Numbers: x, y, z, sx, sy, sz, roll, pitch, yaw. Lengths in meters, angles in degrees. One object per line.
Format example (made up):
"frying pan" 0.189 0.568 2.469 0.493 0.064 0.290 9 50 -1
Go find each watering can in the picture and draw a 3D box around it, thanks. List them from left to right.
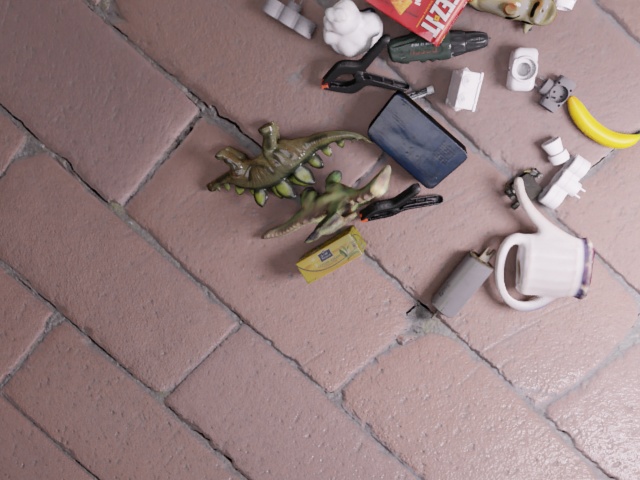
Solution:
"watering can" 0.546 0.022 1.242 0.224 0.106 0.342 4 110 9

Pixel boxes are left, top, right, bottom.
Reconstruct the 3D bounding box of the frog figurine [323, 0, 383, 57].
"frog figurine" 0.073 -0.485 1.182 0.137 0.161 0.121 1 106 11

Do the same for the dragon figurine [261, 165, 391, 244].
"dragon figurine" 0.004 -0.063 1.261 0.407 0.246 0.121 -32 102 14
